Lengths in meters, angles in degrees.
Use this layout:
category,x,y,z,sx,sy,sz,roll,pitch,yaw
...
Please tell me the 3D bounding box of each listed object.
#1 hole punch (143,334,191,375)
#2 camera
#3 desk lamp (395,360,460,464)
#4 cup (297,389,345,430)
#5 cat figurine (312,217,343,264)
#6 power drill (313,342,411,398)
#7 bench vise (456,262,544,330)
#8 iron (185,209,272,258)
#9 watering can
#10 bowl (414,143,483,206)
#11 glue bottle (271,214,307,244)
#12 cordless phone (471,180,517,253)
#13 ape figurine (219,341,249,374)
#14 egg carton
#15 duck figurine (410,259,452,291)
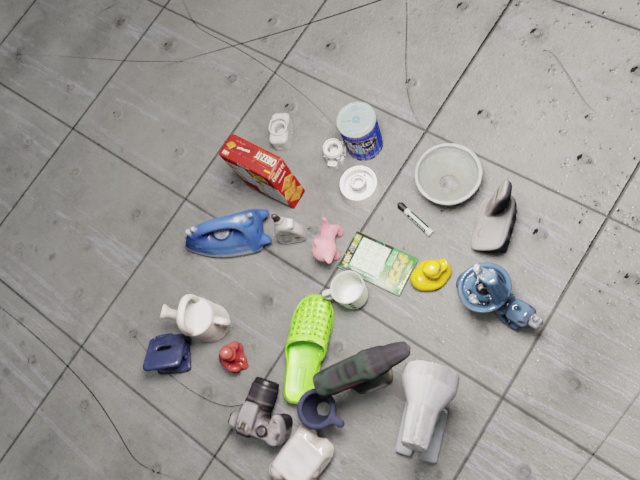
category,x,y,z,sx,sy,sz,roll,pitch,yaw
hole punch,-0.395,0.291,1.474,0.108,0.091,0.101,-11,70,11
camera,-0.135,0.406,1.367,0.143,0.101,0.137,15,77,18
desk lamp,0.225,0.371,1.229,0.117,0.214,0.203,11,76,17
cup,0.013,0.402,1.335,0.117,0.095,0.092,25,80,20
cat figurine,0.013,0.005,1.450,0.067,0.118,0.128,0,73,14
power drill,0.104,0.292,1.287,0.229,0.209,0.075,-24,68,6
bench vise,0.400,0.111,1.265,0.207,0.220,0.121,16,77,18
iron,-0.265,-0.023,1.515,0.258,0.142,0.118,-12,70,10
watering can,-0.314,0.194,1.429,0.172,0.194,0.101,-16,69,9
bowl,0.325,-0.155,1.448,0.167,0.075,0.167,-4,72,13
glue bottle,-0.090,-0.033,1.458,0.078,0.173,0.037,-7,71,12
cordless phone,0.408,-0.054,1.335,0.094,0.185,0.148,11,76,17
ape figurine,-0.223,0.290,1.431,0.076,0.092,0.078,14,77,18
egg carton,-0.042,0.511,1.327,0.107,0.069,0.150,35,84,21
duck figurine,0.265,0.077,1.382,0.104,0.086,0.077,-25,68,5
